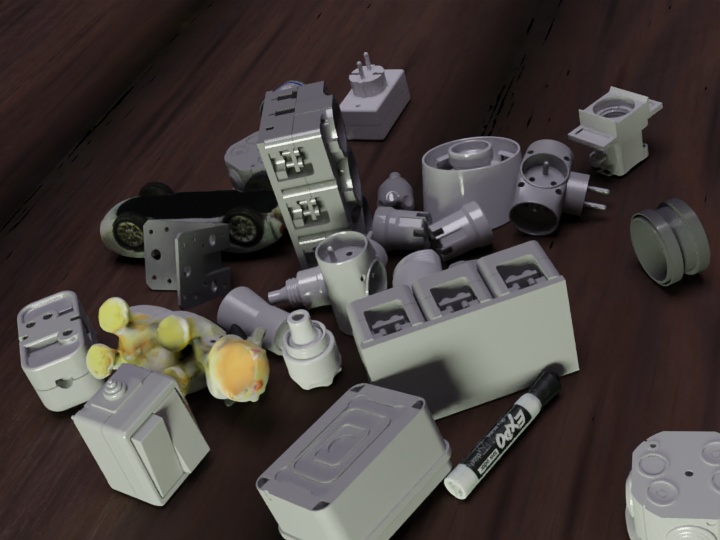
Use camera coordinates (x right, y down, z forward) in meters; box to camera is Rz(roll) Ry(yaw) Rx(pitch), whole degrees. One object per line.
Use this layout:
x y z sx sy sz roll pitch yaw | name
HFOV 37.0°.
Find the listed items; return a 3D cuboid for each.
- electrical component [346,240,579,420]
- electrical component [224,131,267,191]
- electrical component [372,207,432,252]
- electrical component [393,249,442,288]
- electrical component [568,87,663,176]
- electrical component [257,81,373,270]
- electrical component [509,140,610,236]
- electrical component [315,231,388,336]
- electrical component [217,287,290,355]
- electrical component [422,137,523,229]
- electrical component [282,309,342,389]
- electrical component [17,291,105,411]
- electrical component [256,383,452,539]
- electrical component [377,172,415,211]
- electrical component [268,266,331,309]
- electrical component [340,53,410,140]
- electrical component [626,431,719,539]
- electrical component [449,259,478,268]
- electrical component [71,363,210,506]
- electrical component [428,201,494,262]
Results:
0.075 0.047 0.789 0.150 0.089 0.061 -19 37 -3 | electrical component
-0.093 -0.100 1.076 0.080 0.051 0.080 -10 37 8 | electrical component
0.038 -0.035 0.953 0.046 0.040 0.040 4 41 17 | electrical component
0.049 0.015 0.879 0.043 0.043 0.081 -13 37 6 | electrical component
0.231 -0.123 0.970 0.081 0.063 0.042 -35 41 -23 | electrical component
-0.034 -0.077 0.940 0.062 0.150 0.089 -11 37 10 | electrical component
0.176 -0.069 0.934 0.079 0.044 0.077 12 54 12 | electrical component
0.000 0.000 0.890 0.044 0.077 0.079 2 40 23 | electrical component
-0.081 0.045 0.895 0.065 0.044 0.044 22 51 34 | electrical component
0.104 -0.082 0.986 0.099 0.064 0.099 -9 24 4 | electrical component
-0.040 0.059 0.841 0.043 0.062 0.043 -11 37 8 | electrical component
-0.251 0.071 0.910 0.054 0.059 0.095 -22 37 -6 | electrical component
-0.002 0.137 0.719 0.078 0.057 0.113 8 41 49 | electrical component
0.033 -0.071 1.003 0.035 0.035 0.061 -10 35 9 | electrical component
-0.048 0.017 0.922 0.061 0.035 0.035 -15 37 8 | electrical component
0.011 -0.190 1.131 0.047 0.075 0.083 4 42 26 | electrical component
0.201 0.140 0.654 0.080 0.051 0.080 -11 37 8 | electrical component
0.104 0.007 0.876 0.061 0.035 0.035 -8 37 7 | electrical component
-0.158 0.116 0.785 0.061 0.096 0.061 12 46 32 | electrical component
0.087 -0.032 0.930 0.046 0.040 0.040 -26 37 -3 | electrical component
